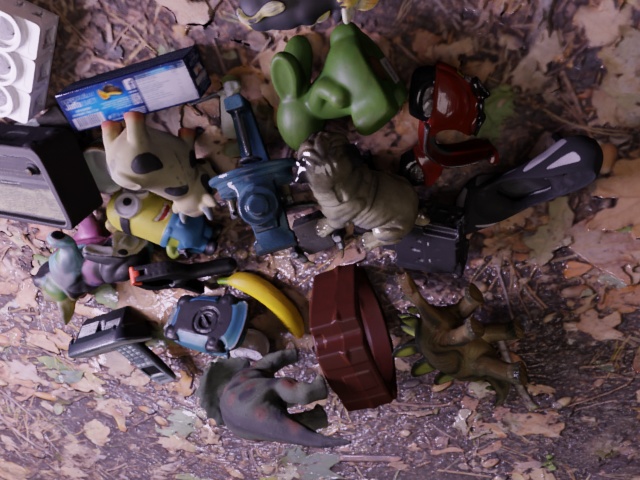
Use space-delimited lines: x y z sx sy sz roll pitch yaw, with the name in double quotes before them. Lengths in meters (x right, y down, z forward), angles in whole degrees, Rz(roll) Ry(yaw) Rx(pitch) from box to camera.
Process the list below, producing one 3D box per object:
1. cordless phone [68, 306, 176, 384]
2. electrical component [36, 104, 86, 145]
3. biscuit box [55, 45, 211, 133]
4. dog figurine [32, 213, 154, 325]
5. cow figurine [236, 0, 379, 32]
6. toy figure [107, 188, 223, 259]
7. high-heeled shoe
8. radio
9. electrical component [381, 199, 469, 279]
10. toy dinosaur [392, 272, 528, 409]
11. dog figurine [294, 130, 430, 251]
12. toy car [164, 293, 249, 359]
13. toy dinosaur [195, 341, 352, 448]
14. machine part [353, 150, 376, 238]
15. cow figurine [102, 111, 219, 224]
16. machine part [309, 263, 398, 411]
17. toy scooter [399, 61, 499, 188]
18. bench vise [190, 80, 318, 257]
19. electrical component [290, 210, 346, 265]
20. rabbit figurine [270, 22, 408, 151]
"cordless phone" -0.381 0.229 1.057 0.147 0.089 0.184 -19 125 18
"electrical component" -0.384 -0.165 0.801 0.094 0.021 0.063 -32 108 12
"biscuit box" -0.257 -0.206 0.742 0.203 0.063 0.059 -10 124 14
"dog figurine" -0.393 0.059 0.924 0.191 0.108 0.219 18 130 -10
"cow figurine" -0.012 -0.287 0.636 0.167 0.098 0.068 -5 118 10
"toy figure" -0.251 -0.025 0.861 0.180 0.082 0.089 26 122 -15
"high-heeled shoe" 0.272 -0.052 0.742 0.086 0.145 0.248 32 121 -15
"radio" -0.448 -0.099 0.797 0.230 0.073 0.130 8 127 21
"electrical component" 0.155 -0.005 0.815 0.134 0.058 0.114 11 142 26
"toy dinosaur" 0.250 0.192 0.928 0.199 0.105 0.470 -16 132 40
"dog figurine" 0.061 -0.064 0.680 0.172 0.121 0.190 -1 166 4
"toy car" -0.195 0.162 0.977 0.162 0.109 0.102 1 148 20
"toy dinosaur" -0.096 0.262 0.863 0.192 0.405 0.131 -17 92 -14
"machine part" 0.060 -0.067 0.823 0.084 0.039 0.138 -16 121 8
"cow figurine" -0.211 -0.094 0.759 0.086 0.195 0.127 -5 83 27
"machine part" 0.055 0.157 0.880 0.087 0.201 0.200 -17 122 16
"toy scooter" 0.183 -0.149 0.726 0.135 0.075 0.183 4 129 4
"bench vise" -0.088 -0.099 0.755 0.129 0.223 0.240 -15 92 11
"electrical component" -0.003 -0.003 0.869 0.102 0.045 0.078 -15 124 16
"rabbit figurine" 0.002 -0.184 0.695 0.170 0.121 0.159 -30 112 31
